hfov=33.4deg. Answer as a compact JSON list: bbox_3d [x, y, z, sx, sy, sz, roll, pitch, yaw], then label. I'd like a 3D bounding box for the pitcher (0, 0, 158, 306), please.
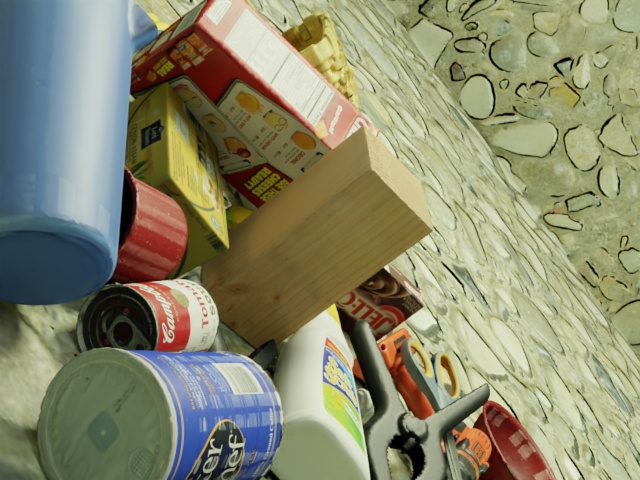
[{"bbox_3d":[-0.209,-0.079,0.762,0.144,0.149,0.243,32,41,-43],"label":"pitcher"}]

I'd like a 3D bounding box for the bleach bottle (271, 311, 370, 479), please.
[{"bbox_3d":[-0.006,0.132,0.987,0.102,0.068,0.251,53,15,-23],"label":"bleach bottle"}]

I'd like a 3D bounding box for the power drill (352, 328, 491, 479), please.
[{"bbox_3d":[0.109,0.195,1.162,0.188,0.057,0.184,56,19,6],"label":"power drill"}]

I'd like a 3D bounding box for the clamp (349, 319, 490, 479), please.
[{"bbox_3d":[0.077,0.180,1.044,0.164,0.036,0.209,32,45,-5],"label":"clamp"}]

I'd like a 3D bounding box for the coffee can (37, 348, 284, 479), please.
[{"bbox_3d":[-0.101,0.124,0.707,0.103,0.103,0.140,59,19,20],"label":"coffee can"}]

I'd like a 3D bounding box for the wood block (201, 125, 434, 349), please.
[{"bbox_3d":[-0.006,0.002,0.996,0.090,0.206,0.091,43,21,-26],"label":"wood block"}]

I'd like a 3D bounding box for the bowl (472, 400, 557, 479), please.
[{"bbox_3d":[0.227,0.276,1.292,0.162,0.055,0.162,45,20,-21],"label":"bowl"}]

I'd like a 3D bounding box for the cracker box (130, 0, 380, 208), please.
[{"bbox_3d":[-0.071,-0.133,1.056,0.213,0.164,0.072,41,57,-21],"label":"cracker box"}]

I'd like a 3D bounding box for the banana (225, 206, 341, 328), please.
[{"bbox_3d":[-0.043,0.026,1.143,0.197,0.037,0.069,45,38,-18],"label":"banana"}]

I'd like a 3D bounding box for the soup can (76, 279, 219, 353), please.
[{"bbox_3d":[-0.128,0.065,0.809,0.068,0.069,0.102,56,18,12],"label":"soup can"}]

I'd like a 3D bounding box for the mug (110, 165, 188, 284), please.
[{"bbox_3d":[-0.168,-0.013,0.848,0.117,0.093,0.081,21,-5,31],"label":"mug"}]

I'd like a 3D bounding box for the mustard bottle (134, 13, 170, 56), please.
[{"bbox_3d":[-0.169,-0.184,1.188,0.096,0.058,0.192,5,49,-57],"label":"mustard bottle"}]

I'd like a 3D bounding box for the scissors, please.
[{"bbox_3d":[0.117,0.175,1.114,0.096,0.016,0.201,42,27,-17],"label":"scissors"}]

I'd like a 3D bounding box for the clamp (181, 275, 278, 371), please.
[{"bbox_3d":[-0.071,0.117,0.897,0.120,0.039,0.171,31,33,-36],"label":"clamp"}]

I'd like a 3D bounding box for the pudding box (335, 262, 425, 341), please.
[{"bbox_3d":[0.049,0.060,1.209,0.113,0.090,0.039,43,19,-23],"label":"pudding box"}]
